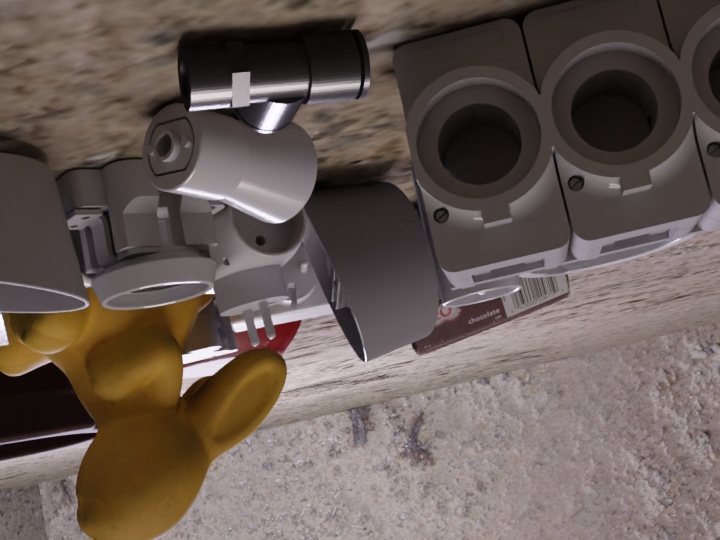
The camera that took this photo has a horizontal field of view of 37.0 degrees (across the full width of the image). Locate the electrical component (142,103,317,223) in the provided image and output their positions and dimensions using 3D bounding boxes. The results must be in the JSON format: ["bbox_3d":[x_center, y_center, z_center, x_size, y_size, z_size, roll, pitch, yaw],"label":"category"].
[{"bbox_3d":[-0.055,-0.045,0.436,0.044,0.044,0.065,-19,163,36],"label":"electrical component"}]

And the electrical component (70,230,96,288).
[{"bbox_3d":[-0.148,-0.009,0.528,0.046,0.040,0.040,-11,171,28],"label":"electrical component"}]

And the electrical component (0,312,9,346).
[{"bbox_3d":[-0.208,0.011,0.531,0.056,0.050,0.089,-9,169,-18],"label":"electrical component"}]

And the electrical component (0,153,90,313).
[{"bbox_3d":[-0.165,-0.009,0.435,0.099,0.064,0.099,-12,170,-2],"label":"electrical component"}]

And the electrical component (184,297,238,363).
[{"bbox_3d":[-0.137,0.036,0.735,0.089,0.055,0.050,-14,170,10],"label":"electrical component"}]

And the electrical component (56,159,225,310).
[{"bbox_3d":[-0.098,-0.015,0.497,0.078,0.057,0.058,-3,167,-39],"label":"electrical component"}]

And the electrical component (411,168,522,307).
[{"bbox_3d":[0.074,-0.026,0.578,0.079,0.077,0.043,-13,170,2],"label":"electrical component"}]

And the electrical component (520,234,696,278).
[{"bbox_3d":[0.137,-0.039,0.630,0.108,0.060,0.108,-12,170,-2],"label":"electrical component"}]

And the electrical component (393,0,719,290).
[{"bbox_3d":[0.096,-0.055,0.412,0.150,0.089,0.062,-13,170,7],"label":"electrical component"}]

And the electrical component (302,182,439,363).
[{"bbox_3d":[0.000,0.000,0.589,0.064,0.099,0.099,-15,171,-19],"label":"electrical component"}]

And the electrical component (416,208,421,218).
[{"bbox_3d":[0.037,-0.016,0.685,0.081,0.043,0.043,-20,167,40],"label":"electrical component"}]

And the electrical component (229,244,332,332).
[{"bbox_3d":[-0.046,0.005,0.692,0.083,0.047,0.075,-11,170,-7],"label":"electrical component"}]

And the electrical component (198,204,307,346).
[{"bbox_3d":[-0.060,0.000,0.559,0.043,0.079,0.077,-10,171,-34],"label":"electrical component"}]
